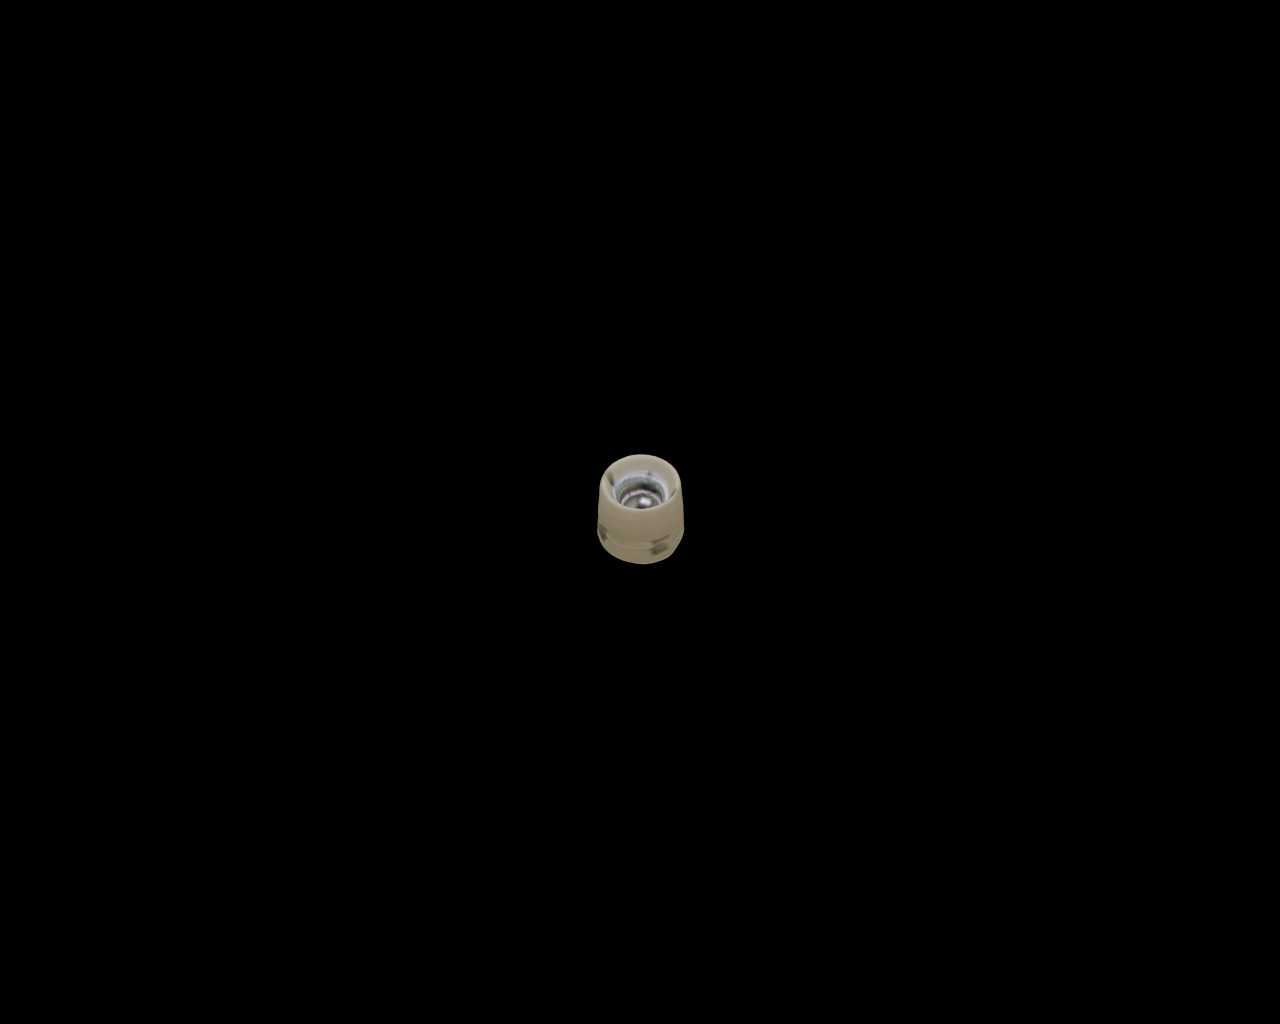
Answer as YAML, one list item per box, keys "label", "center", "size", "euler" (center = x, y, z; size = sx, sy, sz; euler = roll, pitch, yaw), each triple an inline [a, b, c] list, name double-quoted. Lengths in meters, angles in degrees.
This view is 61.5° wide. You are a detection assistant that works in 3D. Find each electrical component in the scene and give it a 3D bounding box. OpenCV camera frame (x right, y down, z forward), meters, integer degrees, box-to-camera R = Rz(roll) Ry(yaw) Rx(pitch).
- label: "electrical component"
  center: [0.001, -0.003, 0.650]
  size: [0.055, 0.055, 0.047]
  euler: [0, -42, 0]
